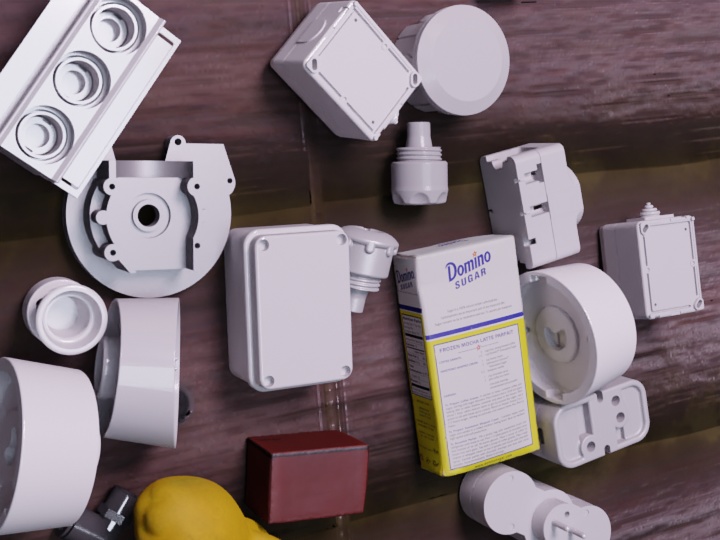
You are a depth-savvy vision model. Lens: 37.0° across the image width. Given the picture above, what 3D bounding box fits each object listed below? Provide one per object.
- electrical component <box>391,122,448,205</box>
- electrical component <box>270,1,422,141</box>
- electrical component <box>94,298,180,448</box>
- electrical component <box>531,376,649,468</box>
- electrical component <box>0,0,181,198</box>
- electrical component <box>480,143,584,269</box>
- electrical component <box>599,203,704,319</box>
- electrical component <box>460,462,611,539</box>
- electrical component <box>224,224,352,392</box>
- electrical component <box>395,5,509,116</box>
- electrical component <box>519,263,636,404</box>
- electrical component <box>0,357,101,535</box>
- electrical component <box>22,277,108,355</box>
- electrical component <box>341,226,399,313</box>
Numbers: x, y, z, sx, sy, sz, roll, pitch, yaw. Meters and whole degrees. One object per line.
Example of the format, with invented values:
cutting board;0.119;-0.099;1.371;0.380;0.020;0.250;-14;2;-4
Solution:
electrical component;0.045;-0.080;0.810;0.043;0.043;0.062;-4;96;-27
electrical component;-0.008;-0.138;0.771;0.096;0.061;0.061;44;75;-32
electrical component;-0.139;0.066;0.704;0.064;0.099;0.099;6;92;-21
electrical component;0.183;0.121;0.893;0.095;0.059;0.053;-15;102;-25
electrical component;-0.182;-0.118;0.679;0.079;0.063;0.121;36;79;-26
electrical component;0.139;-0.053;0.857;0.056;0.050;0.089;-18;104;-24
electrical component;0.244;-0.008;0.913;0.062;0.061;0.096;-7;92;-26
electrical component;0.154;0.204;0.879;0.138;0.074;0.052;28;83;-27
electrical component;-0.050;0.025;0.765;0.078;0.057;0.113;-5;98;-27
electrical component;0.068;-0.156;0.810;0.080;0.051;0.080;-3;97;-27
electrical component;0.170;0.046;0.855;0.060;0.108;0.108;-16;103;-31
electrical component;-0.198;0.110;0.673;0.060;0.108;0.108;8;92;-34
electrical component;-0.191;0.028;0.694;0.045;0.055;0.045;-3;97;-27
electrical component;0.000;0.000;0.796;0.048;0.048;0.062;9;97;-28
